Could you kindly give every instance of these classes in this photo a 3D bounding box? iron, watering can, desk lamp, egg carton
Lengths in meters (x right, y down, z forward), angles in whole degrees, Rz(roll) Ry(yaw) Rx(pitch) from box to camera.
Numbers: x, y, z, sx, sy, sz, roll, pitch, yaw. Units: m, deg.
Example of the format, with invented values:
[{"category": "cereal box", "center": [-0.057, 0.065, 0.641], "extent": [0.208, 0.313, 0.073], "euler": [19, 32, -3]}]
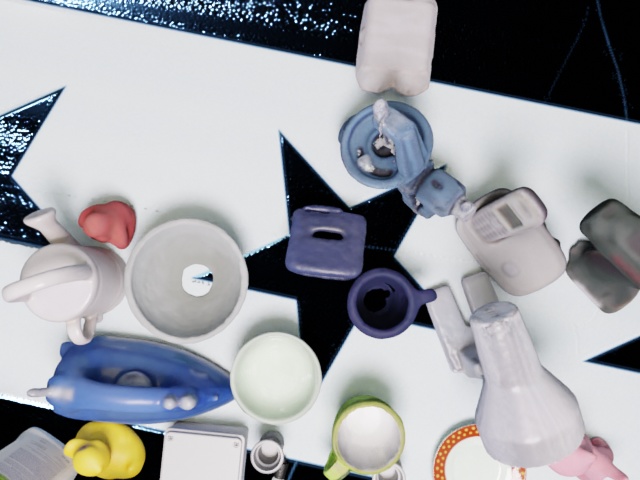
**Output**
[{"category": "iron", "center": [-0.236, 0.197, 0.751], "extent": [0.258, 0.141, 0.119], "euler": [4, 87, 1]}, {"category": "watering can", "center": [-0.332, 0.048, 0.734], "extent": [0.101, 0.194, 0.173], "euler": [-39, 87, -1]}, {"category": "desk lamp", "center": [0.218, 0.150, 0.710], "extent": [0.118, 0.213, 0.203], "euler": [-22, 87, 0]}, {"category": "egg carton", "center": [0.107, -0.277, 0.806], "extent": [0.107, 0.069, 0.150], "euler": [6, 87, 1]}]

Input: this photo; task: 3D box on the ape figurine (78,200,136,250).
[{"category": "ape figurine", "center": [-0.296, -0.021, 0.788], "extent": [0.076, 0.092, 0.078], "euler": [-40, 87, -1]}]

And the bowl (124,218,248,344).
[{"category": "bowl", "center": [-0.177, 0.055, 0.791], "extent": [0.167, 0.074, 0.167], "euler": [0, 87, 1]}]

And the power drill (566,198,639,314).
[{"category": "power drill", "center": [0.404, 0.049, 0.715], "extent": [0.075, 0.208, 0.229], "euler": [-44, 87, -1]}]

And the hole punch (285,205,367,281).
[{"category": "hole punch", "center": [0.007, 0.003, 0.782], "extent": [0.108, 0.091, 0.101], "euler": [6, 87, 1]}]

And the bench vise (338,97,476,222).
[{"category": "bench vise", "center": [0.119, -0.111, 0.722], "extent": [0.207, 0.219, 0.121], "euler": [22, 88, 2]}]

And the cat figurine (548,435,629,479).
[{"category": "cat figurine", "center": [0.339, 0.282, 0.749], "extent": [0.128, 0.117, 0.067], "euler": [27, 88, 2]}]

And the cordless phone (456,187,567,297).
[{"category": "cordless phone", "center": [0.258, -0.001, 0.731], "extent": [0.094, 0.185, 0.147], "euler": [-41, 87, -1]}]

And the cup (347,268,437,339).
[{"category": "cup", "center": [0.094, 0.081, 0.775], "extent": [0.117, 0.095, 0.092], "euler": [-10, 87, 1]}]

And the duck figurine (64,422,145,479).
[{"category": "duck figurine", "center": [-0.294, 0.293, 0.774], "extent": [0.104, 0.086, 0.077], "euler": [25, 88, 2]}]
